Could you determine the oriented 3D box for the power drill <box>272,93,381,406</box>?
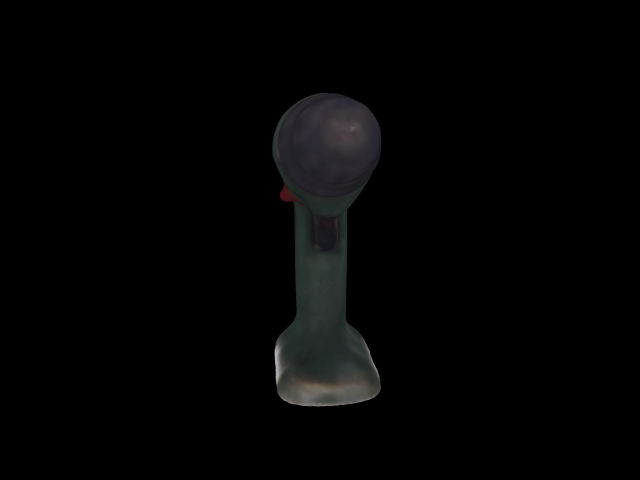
[{"bbox_3d":[0.004,0.001,0.400,0.075,0.208,0.229,-2,18,-7],"label":"power drill"}]
